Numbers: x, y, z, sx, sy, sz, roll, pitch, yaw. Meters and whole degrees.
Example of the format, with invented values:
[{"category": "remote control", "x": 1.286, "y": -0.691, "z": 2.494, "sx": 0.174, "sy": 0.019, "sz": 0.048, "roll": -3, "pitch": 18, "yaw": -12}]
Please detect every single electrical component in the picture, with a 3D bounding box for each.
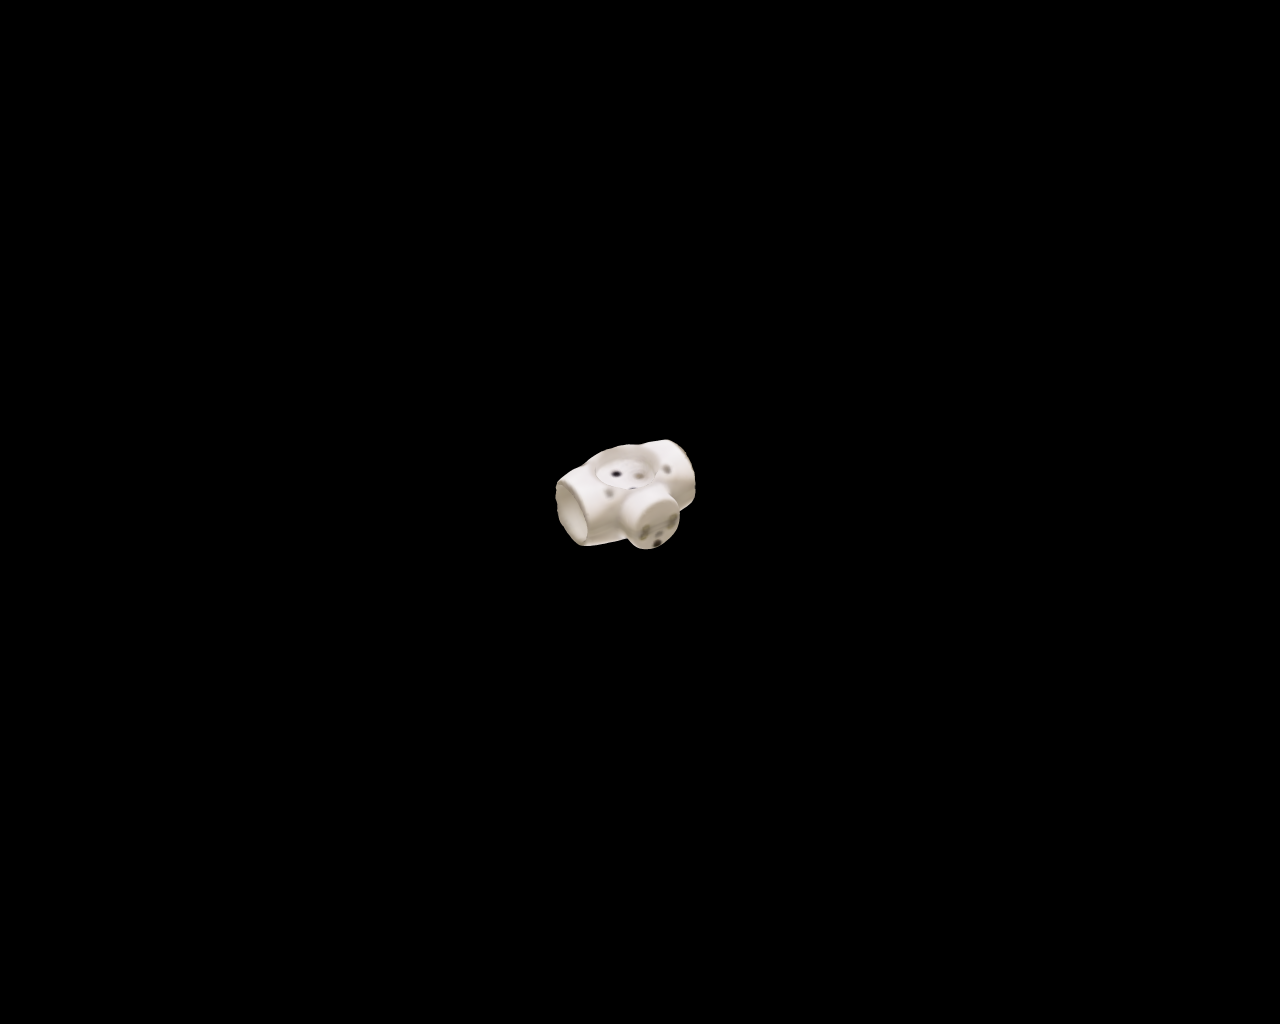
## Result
[{"category": "electrical component", "x": 0.001, "y": -0.003, "z": 0.650, "sx": 0.077, "sy": 0.044, "sz": 0.079, "roll": -22, "pitch": 45, "yaw": -23}]
